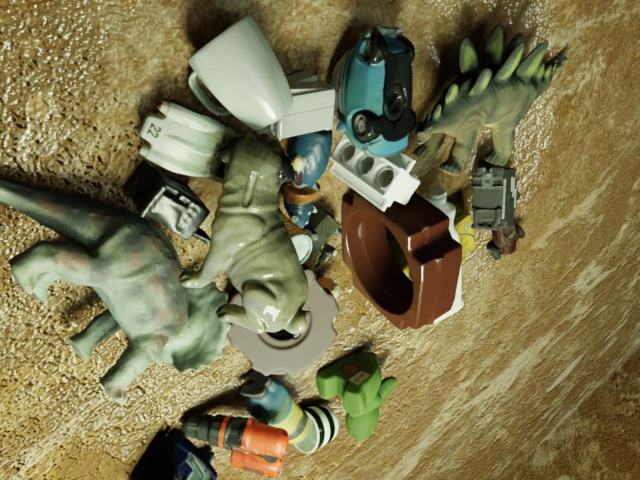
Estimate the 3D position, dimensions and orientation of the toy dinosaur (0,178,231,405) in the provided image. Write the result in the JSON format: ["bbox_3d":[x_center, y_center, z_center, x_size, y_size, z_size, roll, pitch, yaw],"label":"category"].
[{"bbox_3d":[-0.229,0.046,0.640,0.192,0.131,0.404,-39,135,-27],"label":"toy dinosaur"}]

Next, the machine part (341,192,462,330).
[{"bbox_3d":[0.122,0.021,0.837,0.087,0.201,0.201,-24,133,-22],"label":"machine part"}]

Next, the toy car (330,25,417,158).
[{"bbox_3d":[0.059,-0.189,0.694,0.109,0.103,0.161,-22,115,-46],"label":"toy car"}]

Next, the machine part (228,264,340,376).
[{"bbox_3d":[-0.057,0.117,0.811,0.179,0.056,0.179,-1,95,-11],"label":"machine part"}]

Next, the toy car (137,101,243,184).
[{"bbox_3d":[-0.122,-0.105,0.649,0.201,0.056,0.073,16,110,-46],"label":"toy car"}]

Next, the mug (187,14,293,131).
[{"bbox_3d":[-0.088,-0.170,0.588,0.110,0.081,0.107,-27,112,29],"label":"mug"}]

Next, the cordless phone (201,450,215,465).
[{"bbox_3d":[-0.204,0.483,0.939,0.089,0.184,0.146,-4,124,-32],"label":"cordless phone"}]

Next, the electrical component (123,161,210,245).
[{"bbox_3d":[-0.169,-0.038,0.647,0.047,0.075,0.119,-52,134,6],"label":"electrical component"}]

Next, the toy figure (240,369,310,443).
[{"bbox_3d":[-0.079,0.307,0.974,0.082,0.089,0.179,-40,136,-19],"label":"toy figure"}]

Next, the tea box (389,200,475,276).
[{"bbox_3d":[0.202,0.016,1.000,0.170,0.068,0.098,-36,136,-14],"label":"tea box"}]

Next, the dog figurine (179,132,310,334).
[{"bbox_3d":[-0.056,-0.006,0.607,0.190,0.172,0.121,-64,172,26],"label":"dog figurine"}]

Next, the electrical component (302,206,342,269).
[{"bbox_3d":[-0.002,-0.004,0.829,0.078,0.045,0.102,-44,150,-3],"label":"electrical component"}]

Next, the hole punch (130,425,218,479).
[{"bbox_3d":[-0.242,0.390,0.885,0.092,0.116,0.142,21,105,-40],"label":"hole punch"}]

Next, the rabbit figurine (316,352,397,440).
[{"bbox_3d":[0.079,0.321,1.104,0.159,0.121,0.170,-36,127,-44],"label":"rabbit figurine"}]

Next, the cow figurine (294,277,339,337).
[{"bbox_3d":[-0.031,0.137,0.902,0.167,0.068,0.098,-36,143,-7],"label":"cow figurine"}]

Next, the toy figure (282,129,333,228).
[{"bbox_3d":[-0.020,-0.088,0.747,0.064,0.058,0.154,-5,129,-30],"label":"toy figure"}]

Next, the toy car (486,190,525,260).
[{"bbox_3d":[0.388,-0.034,1.130,0.089,0.053,0.201,-37,139,-7],"label":"toy car"}]

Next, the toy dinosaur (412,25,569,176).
[{"bbox_3d":[0.277,-0.220,0.836,0.471,0.105,0.198,-26,141,-45],"label":"toy dinosaur"}]

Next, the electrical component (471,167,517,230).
[{"bbox_3d":[0.323,-0.078,0.992,0.134,0.058,0.114,-7,102,-59],"label":"electrical component"}]
